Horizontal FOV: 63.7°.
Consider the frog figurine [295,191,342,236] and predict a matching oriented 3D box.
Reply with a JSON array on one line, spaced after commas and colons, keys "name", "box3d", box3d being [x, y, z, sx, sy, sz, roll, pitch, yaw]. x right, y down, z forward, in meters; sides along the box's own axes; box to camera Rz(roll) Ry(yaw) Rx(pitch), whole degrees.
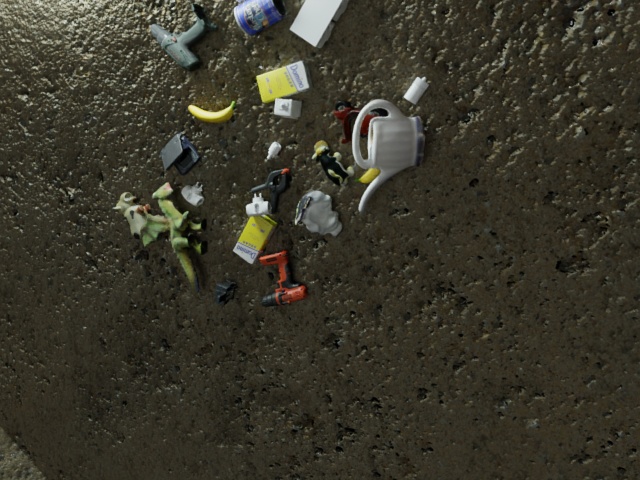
[{"name": "frog figurine", "box3d": [0.005, -0.087, 1.729, 0.159, 0.124, 0.136, 20, 101, -20]}]

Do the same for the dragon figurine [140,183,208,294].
[{"name": "dragon figurine", "box3d": [-0.558, -0.007, 1.929, 0.243, 0.123, 0.407, 6, 99, 18]}]

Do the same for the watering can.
[{"name": "watering can", "box3d": [0.211, -0.254, 1.577, 0.224, 0.105, 0.342, -3, 110, -3]}]
